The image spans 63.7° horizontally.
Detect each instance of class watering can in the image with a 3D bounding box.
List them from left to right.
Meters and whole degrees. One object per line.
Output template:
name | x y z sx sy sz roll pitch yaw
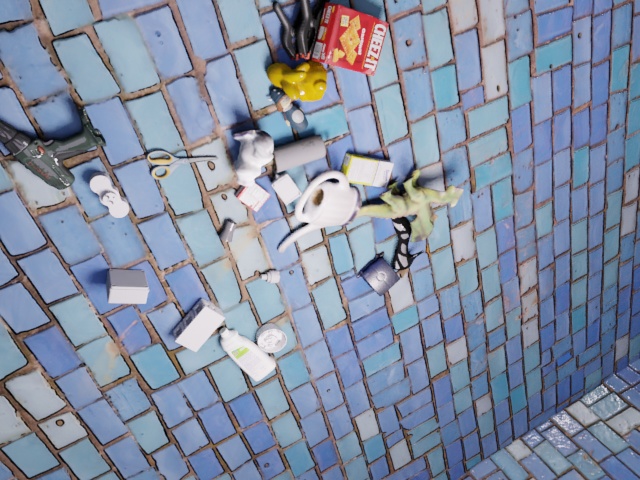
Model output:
watering can | 0.005 -0.086 1.711 0.224 0.341 0.106 6 37 -36

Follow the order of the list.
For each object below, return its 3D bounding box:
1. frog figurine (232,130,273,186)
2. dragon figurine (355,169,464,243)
frog figurine | -0.193 -0.240 1.512 0.137 0.158 0.124 0 11 38
dragon figurine | 0.310 -0.095 1.809 0.409 0.241 0.123 -31 13 5
